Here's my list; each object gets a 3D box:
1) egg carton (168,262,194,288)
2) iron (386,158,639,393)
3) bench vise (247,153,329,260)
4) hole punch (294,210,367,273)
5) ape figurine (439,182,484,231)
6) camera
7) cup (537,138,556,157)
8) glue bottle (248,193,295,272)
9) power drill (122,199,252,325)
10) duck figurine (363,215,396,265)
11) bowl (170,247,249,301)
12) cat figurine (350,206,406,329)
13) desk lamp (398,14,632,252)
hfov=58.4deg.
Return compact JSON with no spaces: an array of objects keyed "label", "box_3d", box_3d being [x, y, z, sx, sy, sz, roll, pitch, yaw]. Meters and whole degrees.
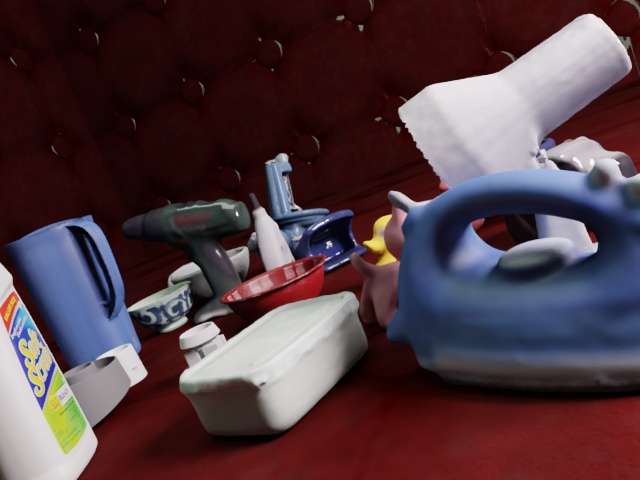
[{"label":"egg carton","box_3d":[-0.269,0.082,1.301,0.150,0.069,0.107,-21,8,6]},{"label":"iron","box_3d":[0.150,0.012,0.378,0.119,0.141,0.257,-28,10,-39]},{"label":"bench vise","box_3d":[-0.059,-0.049,1.066,0.121,0.220,0.208,-19,9,21]},{"label":"hole punch","box_3d":[0.009,0.004,1.003,0.109,0.091,0.101,-26,9,-27]},{"label":"ape figurine","box_3d":[0.200,-0.050,0.844,0.077,0.092,0.076,-14,11,44]},{"label":"camera","box_3d":[0.260,-0.050,0.648,0.137,0.101,0.142,-26,9,-28]},{"label":"cup","box_3d":[0.285,-0.080,0.807,0.118,0.095,0.091,-22,8,-4]},{"label":"glue bottle","box_3d":[-0.081,0.003,0.952,0.037,0.173,0.078,-20,8,13]},{"label":"power drill","box_3d":[-0.208,0.031,0.976,0.229,0.208,0.076,-19,8,16]},{"label":"duck figurine","box_3d":[0.104,0.007,0.740,0.104,0.086,0.077,-23,8,-10]},{"label":"bowl","box_3d":[-0.210,0.078,1.155,0.167,0.075,0.167,-21,8,3]},{"label":"cat figurine","box_3d":[0.087,0.016,0.612,0.128,0.118,0.067,-26,9,-26]},{"label":"desk lamp","box_3d":[0.192,-0.059,0.479,0.203,0.213,0.118,-19,8,18]}]
